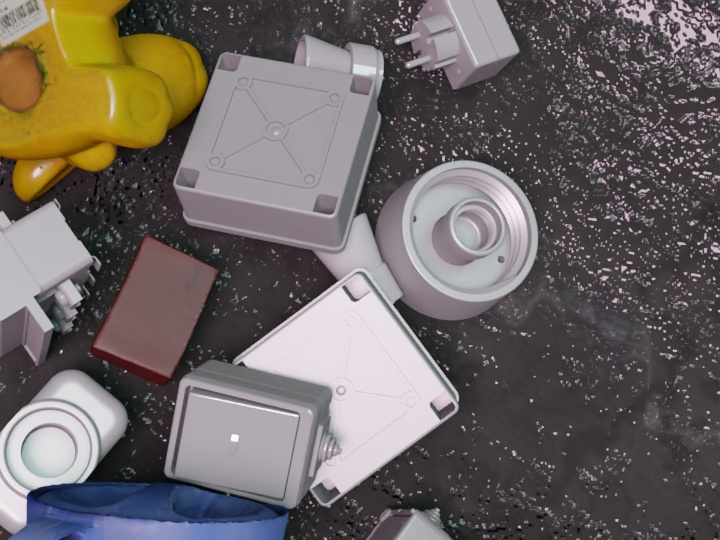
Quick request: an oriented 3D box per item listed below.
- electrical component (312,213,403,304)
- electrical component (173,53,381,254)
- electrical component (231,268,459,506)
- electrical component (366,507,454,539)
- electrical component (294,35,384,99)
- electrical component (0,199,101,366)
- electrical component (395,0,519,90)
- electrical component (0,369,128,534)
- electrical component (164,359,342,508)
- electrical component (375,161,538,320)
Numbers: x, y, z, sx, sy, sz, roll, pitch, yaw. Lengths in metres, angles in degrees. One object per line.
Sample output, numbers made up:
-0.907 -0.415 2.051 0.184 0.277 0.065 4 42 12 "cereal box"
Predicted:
0.000 0.000 0.726 0.044 0.044 0.065 -30 92 -20 "electrical component"
-0.051 -0.076 0.695 0.109 0.056 0.108 11 66 9 "electrical component"
-0.010 0.072 0.680 0.109 0.056 0.108 -37 90 3 "electrical component"
0.029 0.195 0.679 0.061 0.062 0.096 41 71 -4 "electrical component"
-0.016 -0.137 0.749 0.055 0.045 0.045 6 76 -16 "electrical component"
-0.194 0.006 0.625 0.063 0.121 0.078 -35 89 -23 "electrical component"
0.062 -0.167 0.776 0.077 0.047 0.065 -22 85 -19 "electrical component"
-0.185 0.108 0.638 0.054 0.059 0.095 41 71 -4 "electrical component"
-0.059 0.096 0.624 0.096 0.061 0.061 13 99 8 "electrical component"
0.070 -0.023 0.740 0.108 0.060 0.108 3 77 -16 "electrical component"
